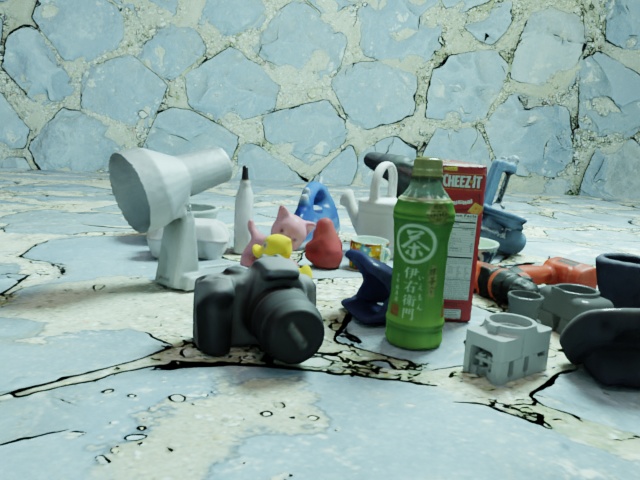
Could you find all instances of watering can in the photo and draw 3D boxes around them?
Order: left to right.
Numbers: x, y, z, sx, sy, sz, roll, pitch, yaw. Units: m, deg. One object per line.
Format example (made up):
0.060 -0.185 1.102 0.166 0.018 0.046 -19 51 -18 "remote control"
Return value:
0.120 -0.064 1.179 0.172 0.194 0.101 5 11 12 "watering can"

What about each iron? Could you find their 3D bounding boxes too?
-0.020 -0.067 1.298 0.118 0.141 0.258 5 11 9 "iron"

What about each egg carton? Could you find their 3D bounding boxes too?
-0.245 -0.003 1.079 0.150 0.069 0.107 2 10 -5 "egg carton"

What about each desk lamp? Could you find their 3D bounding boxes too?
-0.209 -0.036 0.871 0.204 0.213 0.117 -6 14 -42 "desk lamp"

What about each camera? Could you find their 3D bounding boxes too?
-0.060 0.075 0.625 0.143 0.101 0.136 -1 11 -20 "camera"

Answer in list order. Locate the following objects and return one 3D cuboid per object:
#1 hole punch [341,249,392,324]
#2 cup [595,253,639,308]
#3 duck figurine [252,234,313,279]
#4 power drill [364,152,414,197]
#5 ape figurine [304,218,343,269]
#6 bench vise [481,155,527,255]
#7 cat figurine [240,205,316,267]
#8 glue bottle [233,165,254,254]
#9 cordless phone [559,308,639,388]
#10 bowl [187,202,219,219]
0.087 0.060 0.781 0.101 0.091 0.108 0 11 -18 "hole punch"
0.441 0.070 0.822 0.091 0.095 0.118 9 12 30 "cup"
-0.061 0.035 0.884 0.104 0.086 0.078 6 11 17 "duck figurine"
0.182 -0.085 1.270 0.228 0.208 0.076 12 14 40 "power drill"
0.010 0.004 1.057 0.078 0.092 0.076 0 11 -19 "ape figurine"
0.364 -0.073 1.231 0.208 0.220 0.121 -4 13 -34 "bench vise"
-0.075 -0.006 1.012 0.127 0.118 0.067 8 11 22 "cat figurine"
-0.150 -0.061 1.138 0.037 0.173 0.078 2 11 -5 "glue bottle"
0.345 0.058 0.609 0.147 0.185 0.094 2 11 -7 "cordless phone"
-0.302 -0.037 1.233 0.167 0.075 0.167 3 10 0 "bowl"
